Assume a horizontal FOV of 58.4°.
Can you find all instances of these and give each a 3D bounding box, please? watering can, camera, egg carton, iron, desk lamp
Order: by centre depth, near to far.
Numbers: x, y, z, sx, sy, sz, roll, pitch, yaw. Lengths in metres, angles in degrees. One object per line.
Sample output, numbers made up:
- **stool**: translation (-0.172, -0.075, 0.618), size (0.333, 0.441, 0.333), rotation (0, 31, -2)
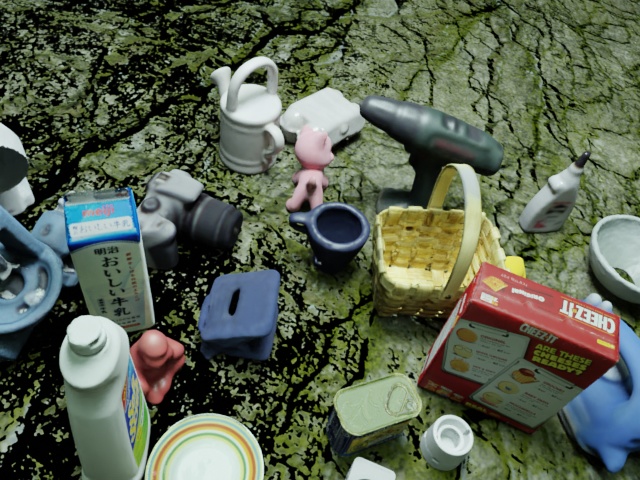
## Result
- **iron**: translation (0.378, 0.160, 0.757), size (0.119, 0.141, 0.258), rotation (-4, 52, -14)
- **desk lamp**: translation (-0.467, -0.117, 0.769), size (0.118, 0.213, 0.202), rotation (-21, 58, -25)
- **camera**: translation (-0.190, -0.030, 0.827), size (0.136, 0.101, 0.143), rotation (20, 50, 5)
- **watering can**: translation (-0.119, -0.213, 0.931), size (0.172, 0.194, 0.101), rotation (27, 51, 11)
- **egg carton**: translation (0.006, -0.213, 1.037), size (0.107, 0.069, 0.151), rotation (41, 55, 21)

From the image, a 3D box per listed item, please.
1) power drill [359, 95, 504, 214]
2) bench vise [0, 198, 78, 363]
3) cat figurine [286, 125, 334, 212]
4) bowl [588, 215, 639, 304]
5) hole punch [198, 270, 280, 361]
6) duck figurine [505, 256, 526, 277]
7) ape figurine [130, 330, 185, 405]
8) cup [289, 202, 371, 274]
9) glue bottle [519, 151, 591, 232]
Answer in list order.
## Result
- **power drill**: translation (0.155, -0.117, 0.897), size (0.229, 0.208, 0.075), rotation (10, 50, -3)
- **bench vise**: translation (-0.364, 0.012, 0.679), size (0.121, 0.220, 0.207), rotation (2, 51, -9)
- **cat figurine**: translation (-0.012, -0.121, 0.926), size (0.067, 0.118, 0.128), rotation (8, 50, -4)
- **bowl**: translation (0.502, 0.044, 0.921), size (0.167, 0.075, 0.167), rotation (6, 50, -7)
- **hole punch**: translation (-0.105, 0.095, 0.747), size (0.101, 0.091, 0.108), rotation (9, 50, -4)
- **duck figurine**: translation (0.278, 0.057, 0.858), size (0.105, 0.086, 0.077), rotation (-34, 64, -32)
- **ape figurine**: translation (-0.200, 0.142, 0.688), size (0.078, 0.092, 0.076), rotation (-22, 58, -26)
- **cup**: translation (0.008, 0.003, 0.843), size (0.117, 0.095, 0.091), rotation (12, 50, -1)
- **glue bottle**: translation (0.393, -0.079, 0.936), size (0.078, 0.173, 0.037), rotation (-7, 52, -16)
